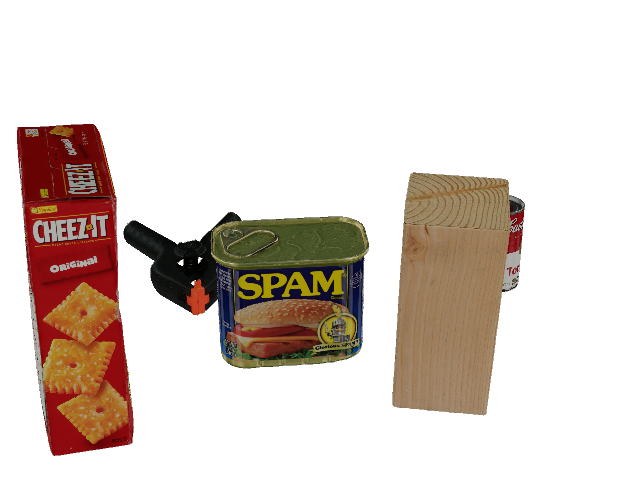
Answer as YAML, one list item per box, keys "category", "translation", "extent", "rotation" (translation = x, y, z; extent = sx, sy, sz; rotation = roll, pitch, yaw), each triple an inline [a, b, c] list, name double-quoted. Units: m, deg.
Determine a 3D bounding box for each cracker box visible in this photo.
- category: "cracker box"
  translation: [-0.194, 0.034, 0.846]
  extent: [0.072, 0.214, 0.164]
  rotation: [-6, 27, -15]

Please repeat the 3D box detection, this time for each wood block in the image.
- category: "wood block"
  translation: [0.117, 0.051, 0.979]
  extent: [0.091, 0.206, 0.090]
  rotation: [5, 33, 6]

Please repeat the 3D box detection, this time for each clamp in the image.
- category: "clamp"
  translation: [-0.118, 0.016, 1.041]
  extent: [0.120, 0.039, 0.172]
  rotation: [-15, 33, -15]

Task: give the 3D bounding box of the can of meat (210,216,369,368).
- category: "can of meat"
  translation: [-0.020, 0.035, 0.710]
  extent: [0.102, 0.084, 0.057]
  rotation: [-3, 29, -5]

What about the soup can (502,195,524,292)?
- category: "soup can"
  translation: [0.205, 0.003, 1.267]
  extent: [0.068, 0.102, 0.068]
  rotation: [0, 22, 0]
